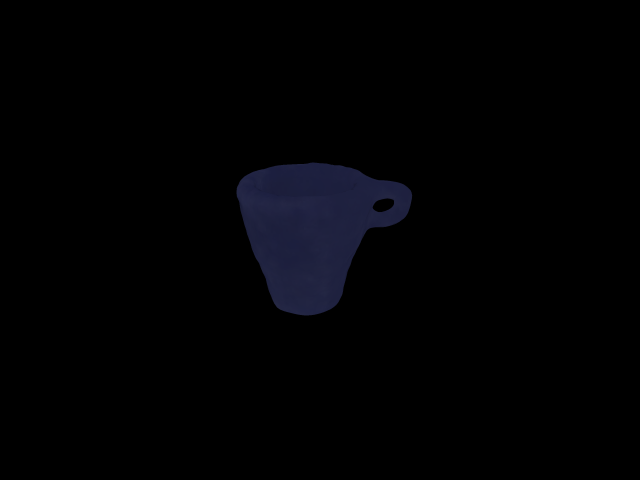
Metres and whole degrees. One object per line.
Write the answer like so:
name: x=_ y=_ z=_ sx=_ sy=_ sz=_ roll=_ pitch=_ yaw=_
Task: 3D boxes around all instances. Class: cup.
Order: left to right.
cup: x=0.004 y=0.001 z=0.400 sx=0.118 sy=0.095 sz=0.091 roll=-2 pitch=24 yaw=-5
